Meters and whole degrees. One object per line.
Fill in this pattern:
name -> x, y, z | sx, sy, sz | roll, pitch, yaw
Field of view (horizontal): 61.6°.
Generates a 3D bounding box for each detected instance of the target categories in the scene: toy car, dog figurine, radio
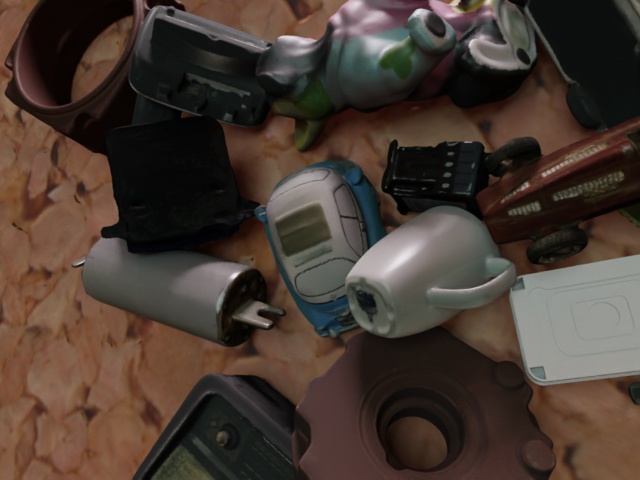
toy car -> 0.205, -0.169, 0.410 | 0.073, 0.056, 0.201 | -29, 94, 50
dog figurine -> 0.053, -0.152, 0.485 | 0.219, 0.191, 0.108 | -22, 68, 53
toy car -> -0.001, -0.001, 0.461 | 0.109, 0.102, 0.161 | -21, 67, 17
radio -> -0.031, 0.216, 0.430 | 0.230, 0.073, 0.131 | 32, 90, 25
toy car -> 0.206, -0.052, 0.352 | 0.202, 0.053, 0.089 | -20, 71, 11

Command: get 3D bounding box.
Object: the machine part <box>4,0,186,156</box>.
machine part -> -0.260, -0.216, 0.632 | 0.201, 0.087, 0.201 | 30, 90, 26

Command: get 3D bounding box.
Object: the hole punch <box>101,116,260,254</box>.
hole punch -> -0.141, -0.045, 0.521 | 0.142, 0.092, 0.116 | -10, 77, -20

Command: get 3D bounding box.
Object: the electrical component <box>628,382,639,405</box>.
electrical component -> 0.256, 0.096, 0.350 | 0.094, 0.063, 0.021 | -13, 72, 20

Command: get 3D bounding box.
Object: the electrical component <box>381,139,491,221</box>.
electrical component -> 0.118, -0.046, 0.441 | 0.119, 0.074, 0.047 | 9, 79, 21

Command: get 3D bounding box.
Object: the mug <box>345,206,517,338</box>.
mug -> 0.080, 0.032, 0.397 | 0.110, 0.107, 0.080 | 18, 127, 48

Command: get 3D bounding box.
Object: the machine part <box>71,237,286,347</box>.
machine part -> -0.142, 0.044, 0.521 | 0.244, 0.079, 0.079 | 12, 81, 26

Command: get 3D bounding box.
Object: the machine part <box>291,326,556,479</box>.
machine part -> 0.068, 0.139, 0.378 | 0.179, 0.056, 0.179 | -1, 47, 1

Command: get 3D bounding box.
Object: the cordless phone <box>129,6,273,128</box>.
cordless phone -> -0.130, -0.133, 0.565 | 0.146, 0.089, 0.184 | 15, 115, -14
